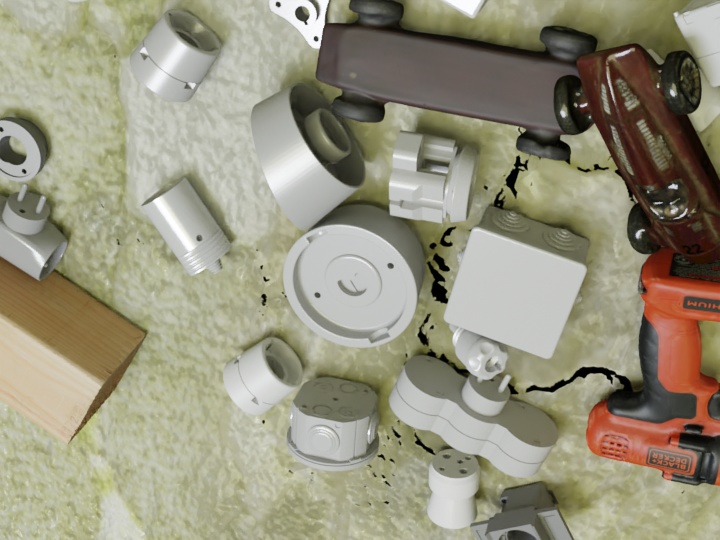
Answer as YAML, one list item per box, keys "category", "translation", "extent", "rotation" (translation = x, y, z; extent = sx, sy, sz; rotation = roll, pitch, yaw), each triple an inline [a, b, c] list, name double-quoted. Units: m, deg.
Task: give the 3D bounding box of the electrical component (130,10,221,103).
- category: "electrical component"
  translation: [-0.138, -0.163, 0.813]
  extent: [0.055, 0.055, 0.047]
  rotation: [41, 119, -6]

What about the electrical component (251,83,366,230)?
- category: "electrical component"
  translation: [-0.043, -0.086, 0.798]
  extent: [0.064, 0.099, 0.099]
  rotation: [-30, 105, 24]

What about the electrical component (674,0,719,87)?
- category: "electrical component"
  translation: [0.251, -0.160, 0.659]
  extent: [0.062, 0.096, 0.061]
  rotation: [-9, 118, 56]

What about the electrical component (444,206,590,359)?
- category: "electrical component"
  translation: [0.121, 0.007, 0.820]
  extent: [0.100, 0.048, 0.099]
  rotation: [20, 123, 8]

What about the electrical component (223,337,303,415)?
- category: "electrical component"
  translation: [-0.083, 0.091, 0.935]
  extent: [0.047, 0.055, 0.055]
  rotation: [-36, 102, 28]

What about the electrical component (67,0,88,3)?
- category: "electrical component"
  translation: [-0.203, -0.248, 0.786]
  extent: [0.059, 0.053, 0.095]
  rotation: [-5, 116, 21]

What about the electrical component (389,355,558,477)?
- category: "electrical component"
  translation: [0.099, 0.108, 0.881]
  extent: [0.138, 0.052, 0.073]
  rotation: [26, 122, 4]

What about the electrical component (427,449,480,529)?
- category: "electrical component"
  translation: [0.082, 0.190, 0.938]
  extent: [0.045, 0.045, 0.055]
  rotation: [8, 120, 15]

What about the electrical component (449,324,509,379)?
- category: "electrical component"
  translation: [0.091, 0.059, 0.856]
  extent: [0.035, 0.061, 0.035]
  rotation: [-13, 123, -21]

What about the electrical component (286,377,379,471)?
- category: "electrical component"
  translation: [-0.022, 0.132, 0.922]
  extent: [0.080, 0.080, 0.051]
  rotation: [11, 115, 14]

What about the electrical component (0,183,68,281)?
- category: "electrical component"
  translation: [-0.295, -0.042, 0.939]
  extent: [0.077, 0.044, 0.079]
  rotation: [33, 124, -1]

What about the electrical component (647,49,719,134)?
- category: "electrical component"
  translation: [0.210, -0.120, 0.720]
  extent: [0.062, 0.043, 0.043]
  rotation: [43, 123, -5]

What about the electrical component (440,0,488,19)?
- category: "electrical component"
  translation: [0.062, -0.224, 0.711]
  extent: [0.083, 0.047, 0.075]
  rotation: [31, 124, 1]

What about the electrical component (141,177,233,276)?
- category: "electrical component"
  translation: [-0.140, -0.032, 0.892]
  extent: [0.043, 0.043, 0.081]
  rotation: [-24, 108, 29]

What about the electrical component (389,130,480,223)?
- category: "electrical component"
  translation: [0.056, -0.066, 0.793]
  extent: [0.057, 0.058, 0.078]
  rotation: [11, 150, 10]

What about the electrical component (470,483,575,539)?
- category: "electrical component"
  translation: [0.141, 0.218, 0.922]
  extent: [0.081, 0.063, 0.042]
  rotation: [-18, 112, 27]

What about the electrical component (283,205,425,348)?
- category: "electrical component"
  translation: [0.000, 0.000, 0.851]
  extent: [0.108, 0.060, 0.108]
  rotation: [8, 120, 15]
